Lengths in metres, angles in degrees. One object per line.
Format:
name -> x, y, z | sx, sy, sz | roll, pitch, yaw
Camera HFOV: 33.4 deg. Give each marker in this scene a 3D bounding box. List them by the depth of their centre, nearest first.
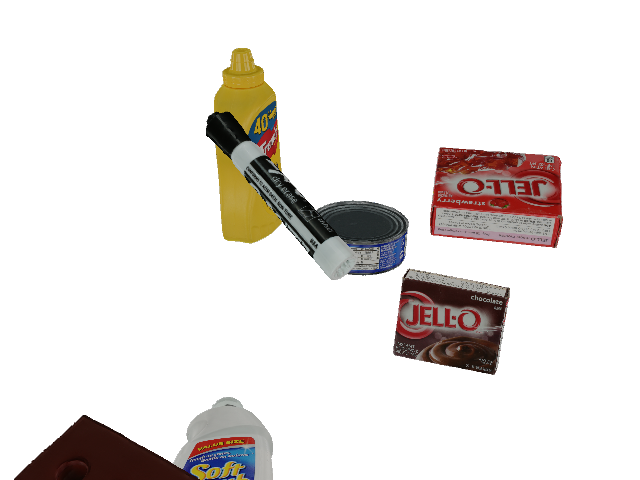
marker -> -0.024, -0.027, 0.578 | 0.121, 0.020, 0.020 | 49, 24, 23

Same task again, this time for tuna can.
tuna can -> 0.034, -0.003, 0.937 | 0.086, 0.034, 0.086 | 1, 26, -1

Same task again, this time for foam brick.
foam brick -> -0.083, 0.121, 0.442 | 0.078, 0.051, 0.052 | 22, 45, 26

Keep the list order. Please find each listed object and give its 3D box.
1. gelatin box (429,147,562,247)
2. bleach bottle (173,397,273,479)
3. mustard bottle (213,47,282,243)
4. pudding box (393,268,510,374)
gelatin box -> 0.124, -0.032, 0.751 | 0.089, 0.030, 0.073 | 5, 39, 8
bleach bottle -> -0.089, 0.208, 0.866 | 0.102, 0.068, 0.251 | -1, 25, -1
mustard bottle -> -0.074, -0.101, 1.086 | 0.058, 0.192, 0.096 | 8, 28, 21
pudding box -> 0.138, 0.085, 1.127 | 0.113, 0.090, 0.039 | 9, 22, 11
